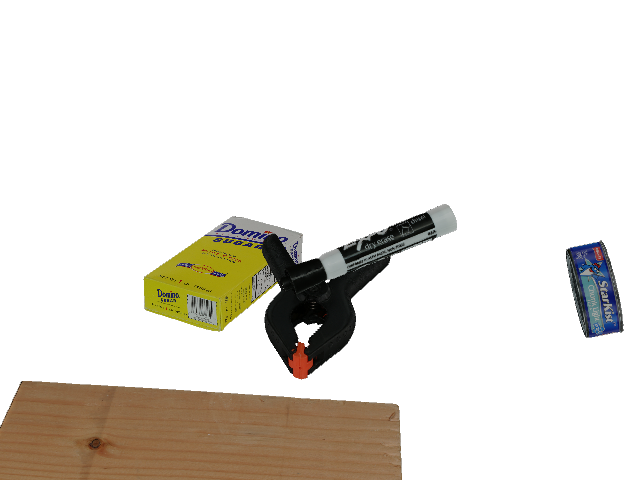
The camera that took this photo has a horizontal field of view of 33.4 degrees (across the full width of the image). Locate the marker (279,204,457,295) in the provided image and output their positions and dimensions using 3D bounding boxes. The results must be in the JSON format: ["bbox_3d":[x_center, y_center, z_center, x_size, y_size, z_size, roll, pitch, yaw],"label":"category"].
[{"bbox_3d":[0.030,0.006,0.687,0.121,0.020,0.020,-22,4,-11],"label":"marker"}]

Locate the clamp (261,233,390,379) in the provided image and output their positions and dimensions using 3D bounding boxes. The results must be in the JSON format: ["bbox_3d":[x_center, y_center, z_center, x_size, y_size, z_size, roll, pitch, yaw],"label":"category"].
[{"bbox_3d":[-0.014,0.050,0.952,0.120,0.039,0.171,5,37,18],"label":"clamp"}]

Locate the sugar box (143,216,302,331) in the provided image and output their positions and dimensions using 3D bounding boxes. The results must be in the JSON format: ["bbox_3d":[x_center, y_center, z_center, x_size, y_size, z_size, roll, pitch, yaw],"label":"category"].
[{"bbox_3d":[-0.099,0.030,1.127,0.093,0.048,0.176,15,31,22],"label":"sugar box"}]

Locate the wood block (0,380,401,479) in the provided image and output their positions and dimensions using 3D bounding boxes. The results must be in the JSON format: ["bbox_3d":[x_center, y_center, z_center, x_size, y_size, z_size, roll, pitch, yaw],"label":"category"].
[{"bbox_3d":[-0.063,0.140,0.563,0.206,0.090,0.090,4,31,1],"label":"wood block"}]

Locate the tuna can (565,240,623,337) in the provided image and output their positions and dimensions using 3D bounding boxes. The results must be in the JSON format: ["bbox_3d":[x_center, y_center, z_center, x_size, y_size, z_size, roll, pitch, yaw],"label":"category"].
[{"bbox_3d":[0.250,0.045,0.977,0.034,0.086,0.086,-12,-2,9],"label":"tuna can"}]
